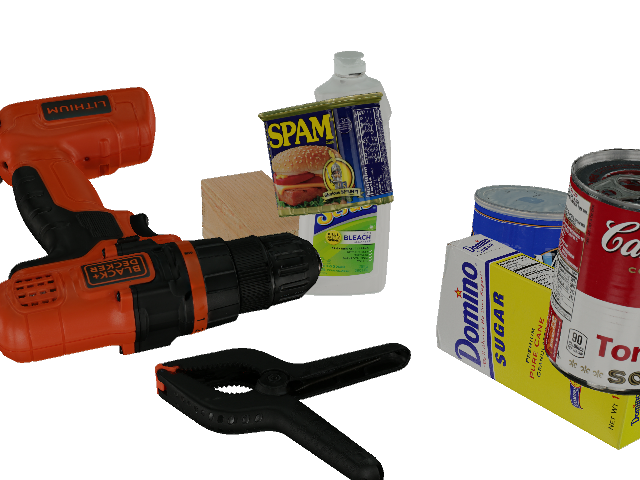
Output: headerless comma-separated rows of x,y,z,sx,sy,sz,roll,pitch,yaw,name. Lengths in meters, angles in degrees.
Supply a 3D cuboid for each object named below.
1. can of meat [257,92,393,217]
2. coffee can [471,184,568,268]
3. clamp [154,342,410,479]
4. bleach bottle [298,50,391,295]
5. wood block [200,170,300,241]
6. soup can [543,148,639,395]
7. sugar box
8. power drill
0.005,-0.065,0.825,0.102,0.084,0.057,-4,7,44,can of meat
0.185,0.029,0.977,0.103,0.140,0.103,4,16,-1,coffee can
-0.030,0.121,0.871,0.210,0.036,0.164,10,30,16,clamp
0.021,-0.068,1.094,0.102,0.251,0.068,-1,25,1,bleach bottle
-0.077,-0.010,1.355,0.090,0.090,0.206,-10,26,-22,wood block
0.148,0.015,0.519,0.068,0.102,0.068,2,27,-1,soup can
0.162,0.068,0.777,0.048,0.093,0.176,-16,29,-40,sugar box
-0.111,-0.016,0.631,0.184,0.057,0.188,-10,44,-20,power drill
